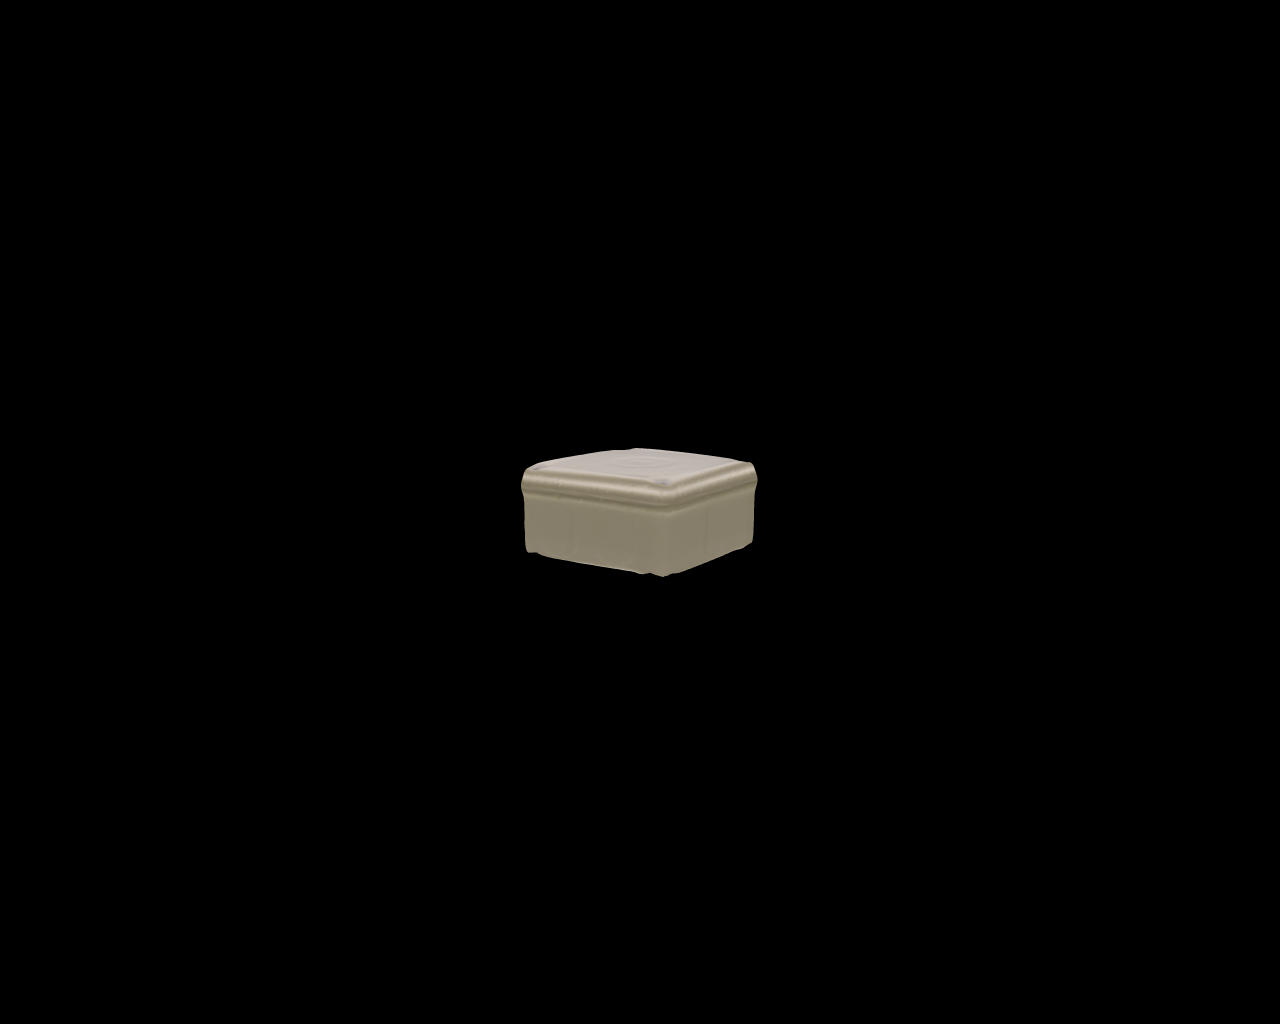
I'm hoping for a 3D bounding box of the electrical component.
[{"bbox_3d":[0.001,-0.003,0.650,0.109,0.056,0.109,8,14,35],"label":"electrical component"}]
